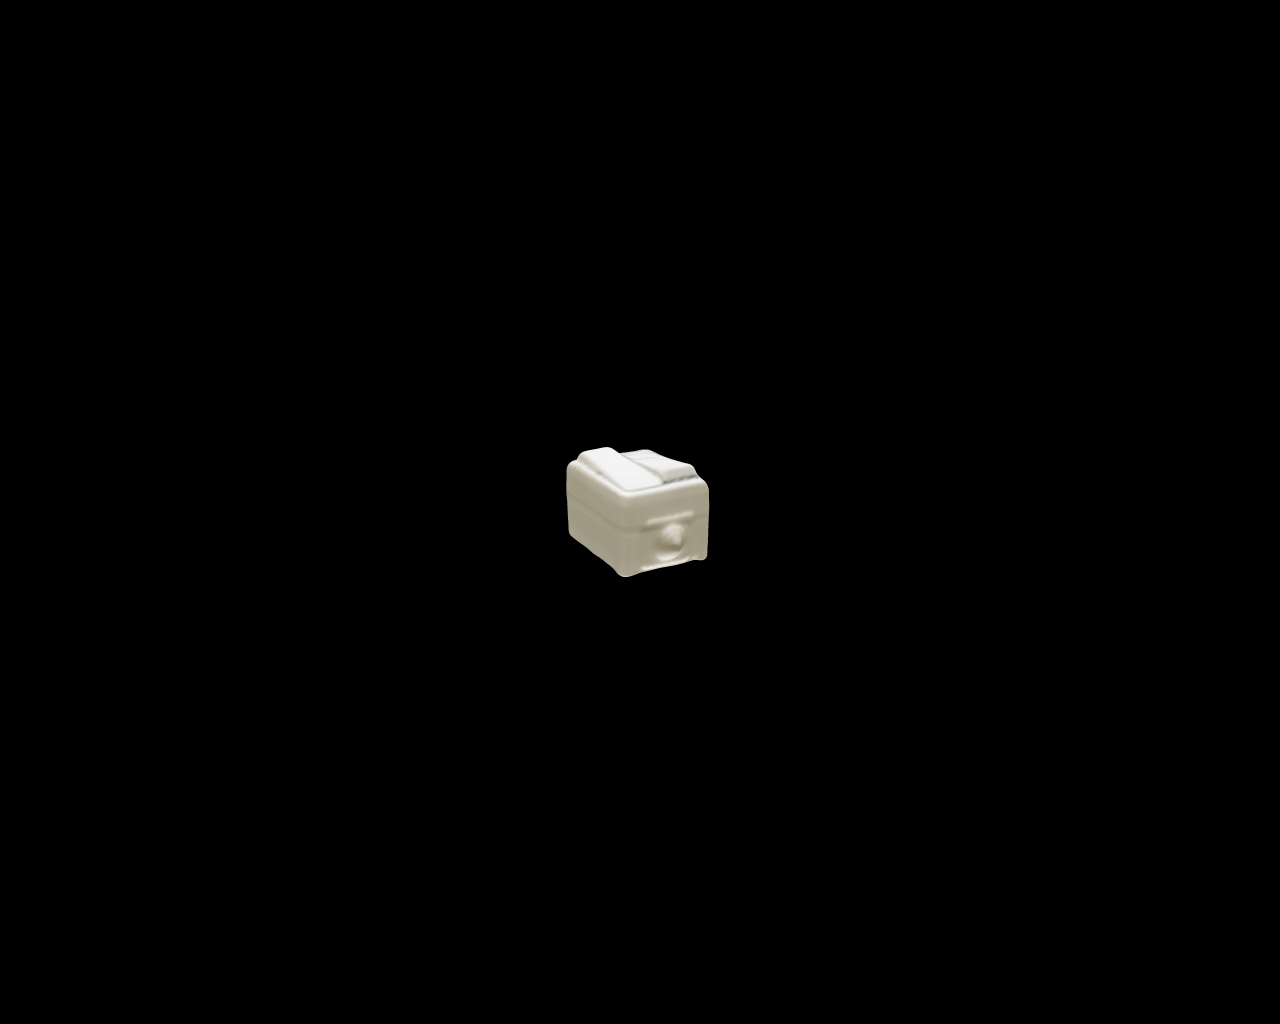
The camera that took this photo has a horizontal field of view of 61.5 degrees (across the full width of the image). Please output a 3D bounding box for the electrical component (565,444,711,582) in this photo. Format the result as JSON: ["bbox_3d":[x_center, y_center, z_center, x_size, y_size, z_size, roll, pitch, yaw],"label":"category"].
[{"bbox_3d":[0.001,-0.003,0.650,0.062,0.061,0.096,-10,23,-26],"label":"electrical component"}]
